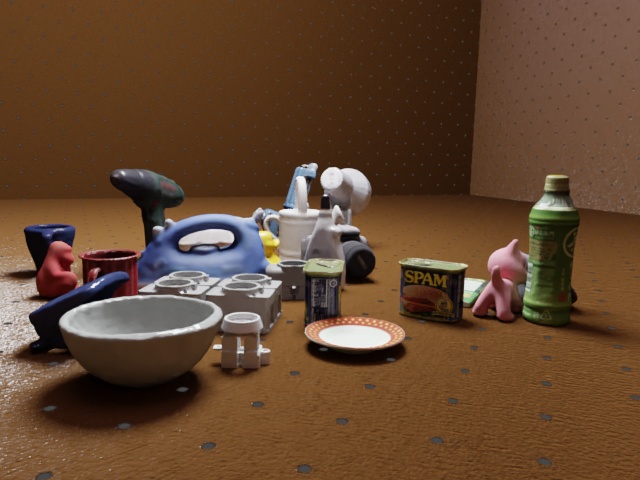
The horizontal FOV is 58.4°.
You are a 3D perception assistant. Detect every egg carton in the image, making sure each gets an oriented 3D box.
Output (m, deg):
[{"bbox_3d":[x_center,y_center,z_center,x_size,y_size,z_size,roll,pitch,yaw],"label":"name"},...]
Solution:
[{"bbox_3d":[-0.264,0.005,1.337,0.151,0.069,0.107,-2,9,-21],"label":"egg carton"}]

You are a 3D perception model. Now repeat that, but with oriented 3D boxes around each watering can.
[{"bbox_3d":[-0.036,-0.046,1.292,0.173,0.194,0.100,-3,10,-28],"label":"watering can"}]

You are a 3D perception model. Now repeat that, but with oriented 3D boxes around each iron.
[{"bbox_3d":[-0.214,0.018,1.023,0.259,0.141,0.118,-2,9,-18],"label":"iron"}]

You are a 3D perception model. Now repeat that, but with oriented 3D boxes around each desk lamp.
[{"bbox_3d":[0.049,-0.073,1.419,0.117,0.213,0.204,4,9,18],"label":"desk lamp"}]

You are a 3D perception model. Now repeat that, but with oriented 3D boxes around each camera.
[{"bbox_3d":[0.044,0.025,1.149,0.143,0.101,0.136,-2,9,-18],"label":"camera"}]

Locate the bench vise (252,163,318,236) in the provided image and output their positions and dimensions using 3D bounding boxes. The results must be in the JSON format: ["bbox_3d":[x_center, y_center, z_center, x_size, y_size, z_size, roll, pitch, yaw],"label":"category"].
[{"bbox_3d":[-0.064,-0.087,1.473,0.121,0.220,0.208,10,12,43],"label":"bench vise"}]

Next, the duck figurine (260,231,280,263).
[{"bbox_3d":[-0.122,0.025,1.172,0.105,0.086,0.077,-7,12,-43],"label":"duck figurine"}]

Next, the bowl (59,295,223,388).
[{"bbox_3d":[-0.190,0.114,0.620,0.167,0.075,0.167,1,9,0],"label":"bowl"}]

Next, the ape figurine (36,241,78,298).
[{"bbox_3d":[-0.433,0.048,0.956,0.076,0.092,0.077,0,9,-10],"label":"ape figurine"}]

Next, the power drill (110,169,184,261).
[{"bbox_3d":[-0.353,-0.044,1.183,0.075,0.208,0.230,3,9,12],"label":"power drill"}]

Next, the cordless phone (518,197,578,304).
[{"bbox_3d":[0.375,0.015,0.980,0.094,0.185,0.147,-1,9,-11],"label":"cordless phone"}]

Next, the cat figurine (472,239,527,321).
[{"bbox_3d":[0.294,0.058,0.916,0.067,0.118,0.128,7,10,32],"label":"cat figurine"}]

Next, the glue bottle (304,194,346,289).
[{"bbox_3d":[0.010,0.004,1.042,0.078,0.173,0.037,5,10,22],"label":"glue bottle"}]

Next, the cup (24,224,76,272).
[{"bbox_3d":[-0.521,0.021,1.109,0.092,0.095,0.117,-2,9,-21],"label":"cup"}]

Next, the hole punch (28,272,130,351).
[{"bbox_3d":[-0.304,0.087,0.726,0.101,0.091,0.109,3,9,8],"label":"hole punch"}]
